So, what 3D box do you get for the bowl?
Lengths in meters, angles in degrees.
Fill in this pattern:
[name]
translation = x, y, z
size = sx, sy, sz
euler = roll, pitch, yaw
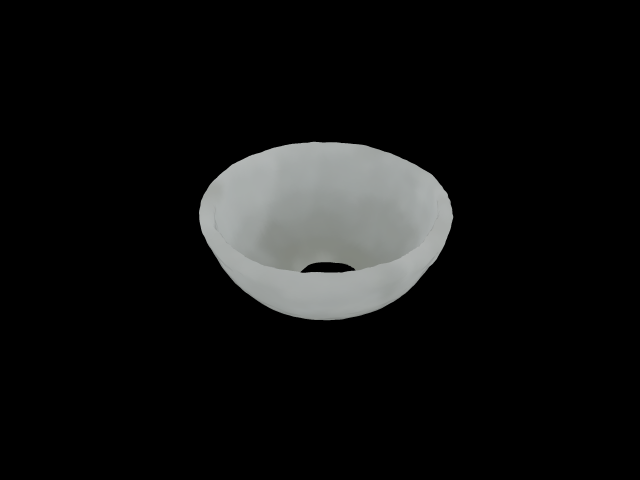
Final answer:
[bowl]
translation = 0.004, 0.001, 0.400
size = 0.167, 0.075, 0.167
euler = 0, 38, 0
